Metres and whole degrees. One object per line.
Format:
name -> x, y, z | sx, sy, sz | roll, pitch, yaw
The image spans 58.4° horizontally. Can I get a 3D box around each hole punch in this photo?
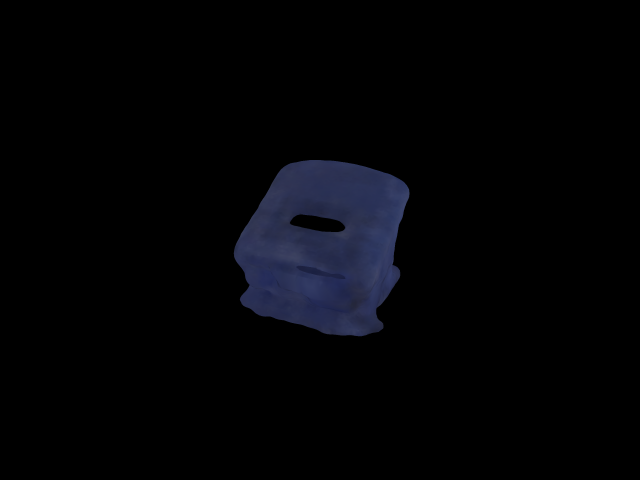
hole punch -> 0.004, 0.001, 0.400 | 0.108, 0.091, 0.101 | 11, 29, 21
